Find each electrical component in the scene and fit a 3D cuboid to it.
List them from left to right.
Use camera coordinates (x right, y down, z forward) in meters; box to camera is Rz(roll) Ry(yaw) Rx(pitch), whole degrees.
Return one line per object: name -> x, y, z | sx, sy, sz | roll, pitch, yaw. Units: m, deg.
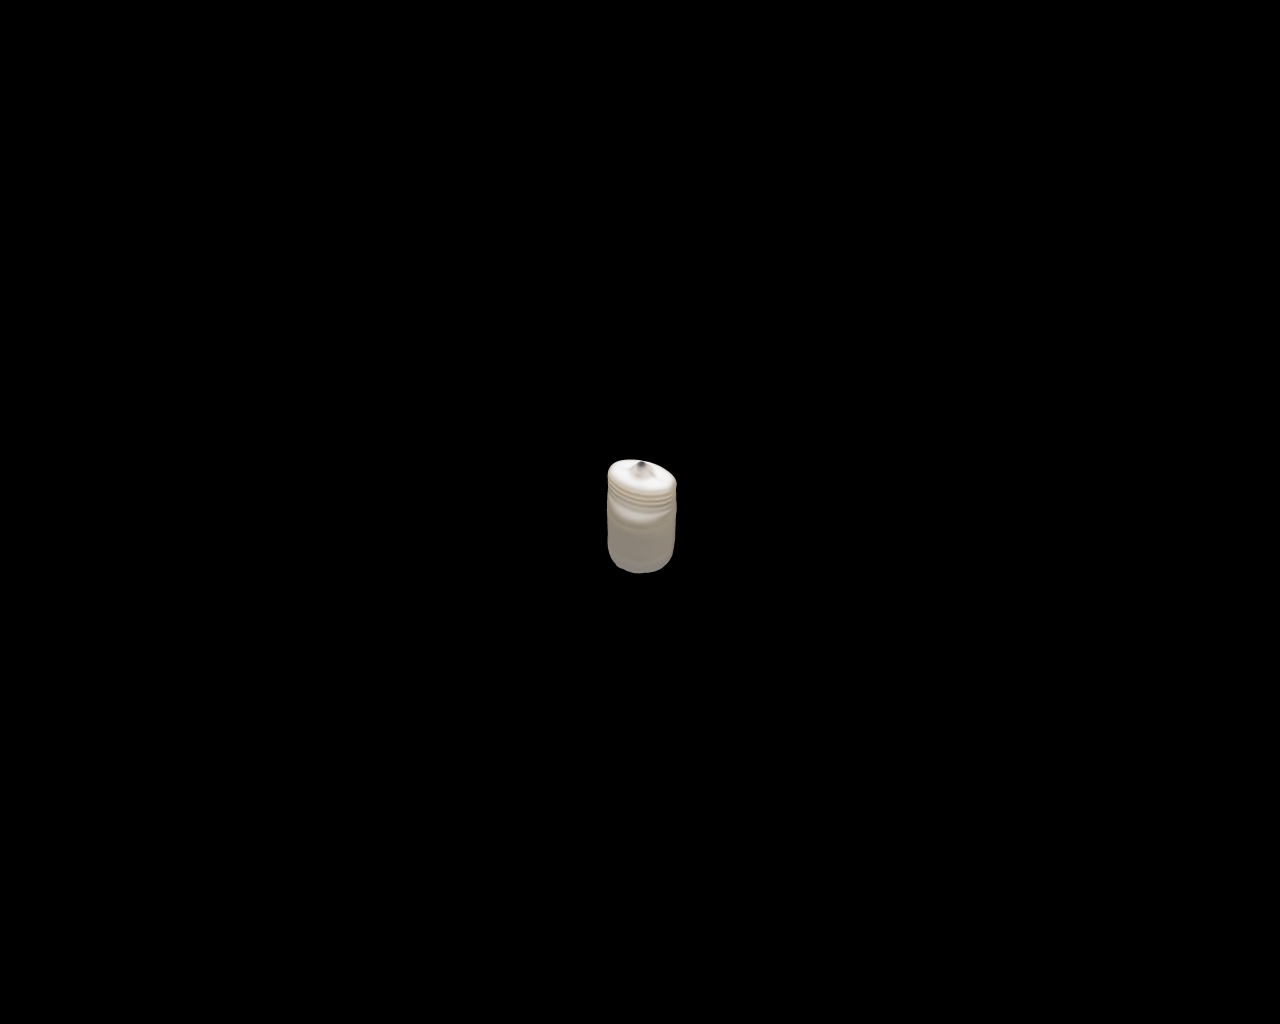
electrical component -> 0.001, -0.003, 0.650 | 0.043, 0.043, 0.080 | 0, -41, 0
